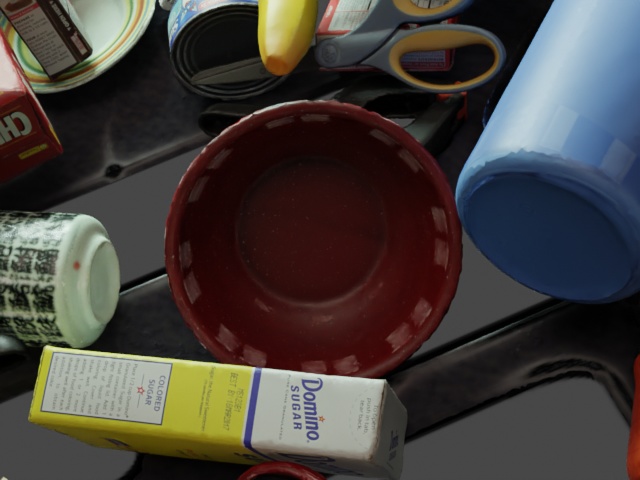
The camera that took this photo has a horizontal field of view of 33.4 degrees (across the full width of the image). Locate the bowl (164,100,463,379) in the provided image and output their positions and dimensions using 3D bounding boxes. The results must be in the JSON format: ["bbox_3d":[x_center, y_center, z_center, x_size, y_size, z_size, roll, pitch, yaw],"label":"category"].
[{"bbox_3d":[-0.004,0.001,0.597,0.162,0.162,0.055,-14,12,1],"label":"bowl"}]

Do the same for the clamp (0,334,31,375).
[{"bbox_3d":[-0.268,0.102,0.611,0.210,0.036,0.164,21,76,27],"label":"clamp"}]

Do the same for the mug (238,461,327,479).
[{"bbox_3d":[-0.025,0.162,0.500,0.082,0.093,0.117,10,90,22],"label":"mug"}]

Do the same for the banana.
[{"bbox_3d":[-0.040,-0.179,0.665,0.069,0.037,0.198,-15,63,-25],"label":"banana"}]

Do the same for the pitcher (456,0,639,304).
[{"bbox_3d":[0.165,-0.084,0.595,0.145,0.149,0.242,27,59,13],"label":"pitcher"}]

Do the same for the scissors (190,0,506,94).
[{"bbox_3d":[0.016,-0.135,0.664,0.202,0.016,0.096,7,103,13],"label":"scissors"}]

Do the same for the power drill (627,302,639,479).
[{"bbox_3d":[0.257,0.058,0.542,0.188,0.057,0.184,8,61,17],"label":"power drill"}]

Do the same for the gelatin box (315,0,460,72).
[{"bbox_3d":[0.047,-0.139,0.707,0.089,0.030,0.073,1,34,10],"label":"gelatin box"}]

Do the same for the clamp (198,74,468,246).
[{"bbox_3d":[0.008,-0.068,0.678,0.171,0.039,0.120,-25,61,-13],"label":"clamp"}]

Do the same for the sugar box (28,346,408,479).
[{"bbox_3d":[-0.048,0.092,0.551,0.176,0.093,0.048,6,73,14],"label":"sugar box"}]

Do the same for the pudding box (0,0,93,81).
[{"bbox_3d":[-0.203,-0.178,0.727,0.039,0.090,0.113,-31,53,-2],"label":"pudding box"}]

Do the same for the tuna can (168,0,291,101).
[{"bbox_3d":[-0.057,-0.133,0.703,0.086,0.086,0.034,-13,55,2],"label":"tuna can"}]

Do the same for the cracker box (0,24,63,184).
[{"bbox_3d":[-0.280,-0.110,0.673,0.164,0.072,0.214,-28,59,-7],"label":"cracker box"}]

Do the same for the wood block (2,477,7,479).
[{"bbox_3d":[-0.164,0.229,0.489,0.091,0.090,0.206,25,66,24],"label":"wood block"}]
